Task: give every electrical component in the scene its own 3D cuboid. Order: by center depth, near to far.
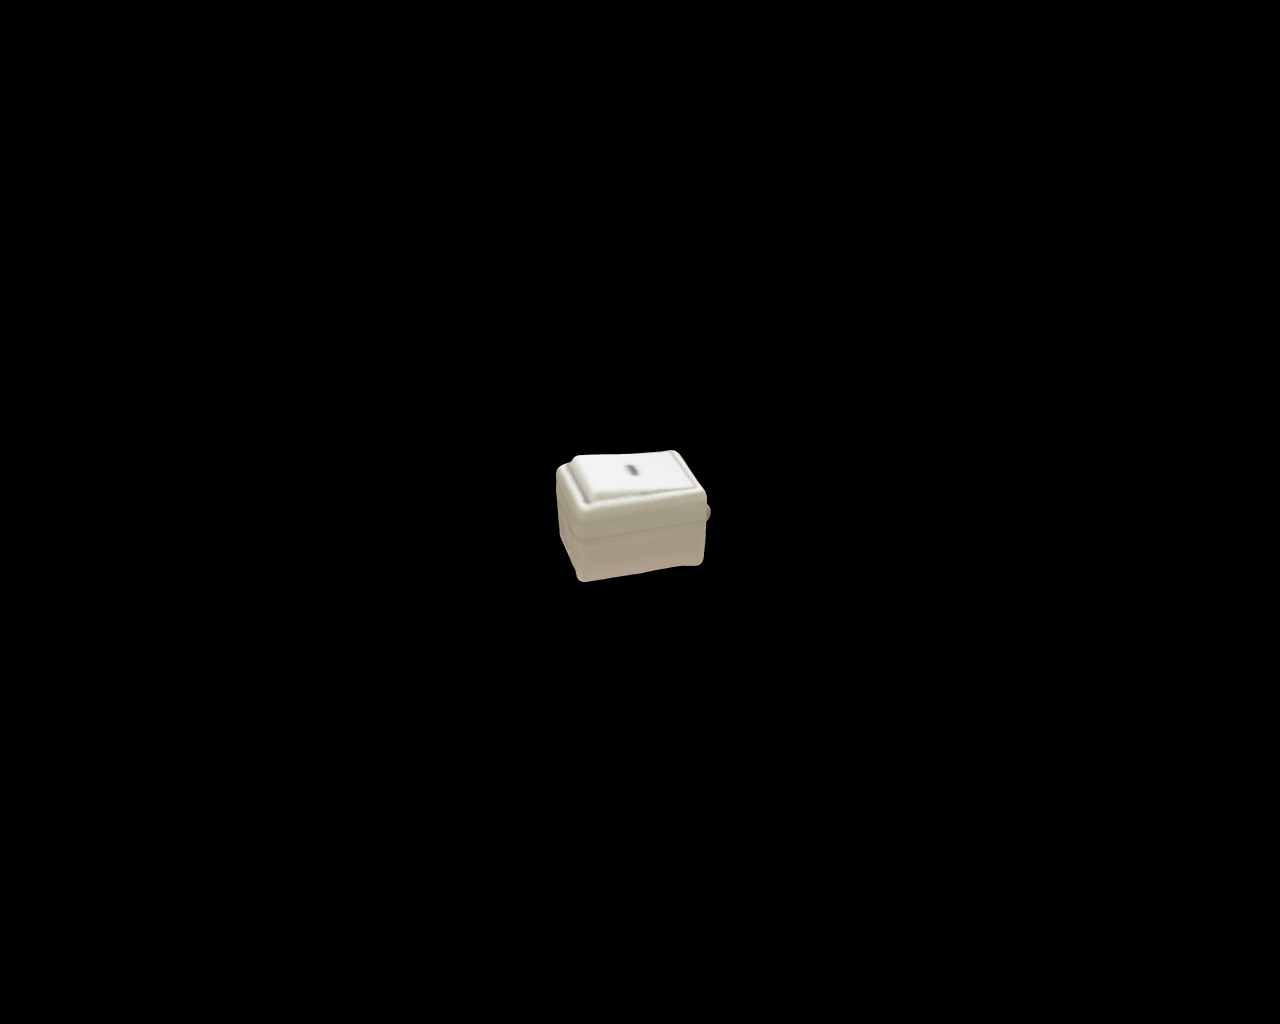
[{"bbox_3d":[0.001,-0.003,0.650,0.096,0.061,0.062,-8,32,-14],"label":"electrical component"}]
